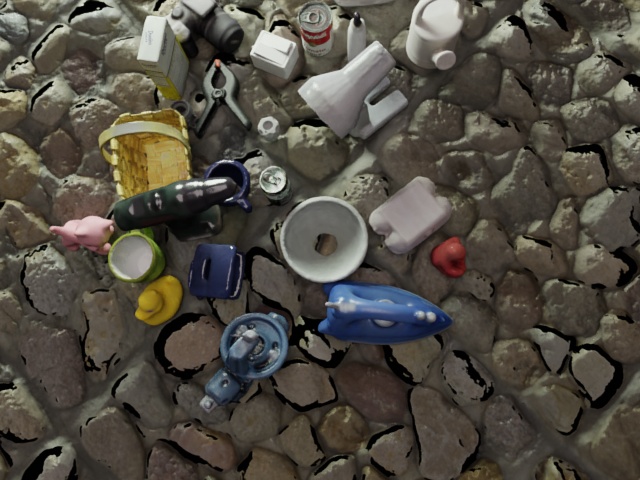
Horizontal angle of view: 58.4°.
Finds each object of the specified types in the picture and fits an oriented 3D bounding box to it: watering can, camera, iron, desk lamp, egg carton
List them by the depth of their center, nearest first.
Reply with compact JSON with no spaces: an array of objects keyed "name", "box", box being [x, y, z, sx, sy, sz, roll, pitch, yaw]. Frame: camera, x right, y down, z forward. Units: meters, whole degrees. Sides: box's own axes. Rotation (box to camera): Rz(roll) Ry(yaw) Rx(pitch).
[{"name":"iron","box":[0.126,0.134,1.048,0.258,0.141,0.119,5,80,4]},{"name":"desk lamp","box":[0.067,-0.275,1.085,0.203,0.213,0.118,-39,80,-4]},{"name":"watering can","box":[0.230,-0.416,1.111,0.101,0.194,0.173,-29,80,-2]},{"name":"egg carton","box":[0.177,-0.047,1.113,0.150,0.069,0.107,-40,81,-4]},{"name":"camera","box":[-0.238,-0.444,1.185,0.136,0.101,0.143,41,84,9]}]

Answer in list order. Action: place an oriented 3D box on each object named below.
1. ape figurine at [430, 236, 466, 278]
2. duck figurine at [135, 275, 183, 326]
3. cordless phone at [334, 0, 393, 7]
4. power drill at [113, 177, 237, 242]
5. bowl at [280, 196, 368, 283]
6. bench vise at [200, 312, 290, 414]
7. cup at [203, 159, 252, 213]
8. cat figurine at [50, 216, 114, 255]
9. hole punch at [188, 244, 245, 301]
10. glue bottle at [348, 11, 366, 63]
[{"name":"ape figurine","box":[0.251,0.029,1.085,0.076,0.092,0.078,16,81,6]},{"name":"duck figurine","box":[-0.314,0.114,1.099,0.077,0.086,0.104,34,83,8]},{"name":"cordless phone","box":[0.091,-0.557,1.147,0.147,0.185,0.094,-7,80,2]},{"name":"power drill","box":[-0.249,-0.057,1.064,0.229,0.208,0.075,-13,80,1]},{"name":"bowl","box":[0.010,0.004,1.109,0.167,0.075,0.167,0,80,3]},{"name":"bench vise","box":[-0.131,0.221,1.004,0.121,0.220,0.207,20,82,6]},{"name":"cup","box":[-0.166,-0.093,1.124,0.092,0.095,0.117,-40,81,-4]},{"name":"cat figurine","box":[-0.456,-0.014,1.112,0.127,0.118,0.067,5,80,4]},{"name":"hole punch","box":[-0.203,0.063,1.100,0.101,0.091,0.109,6,80,4]},{"name":"glue bottle","box":[0.073,-0.398,1.126,0.037,0.173,0.078,1,80,3]}]
